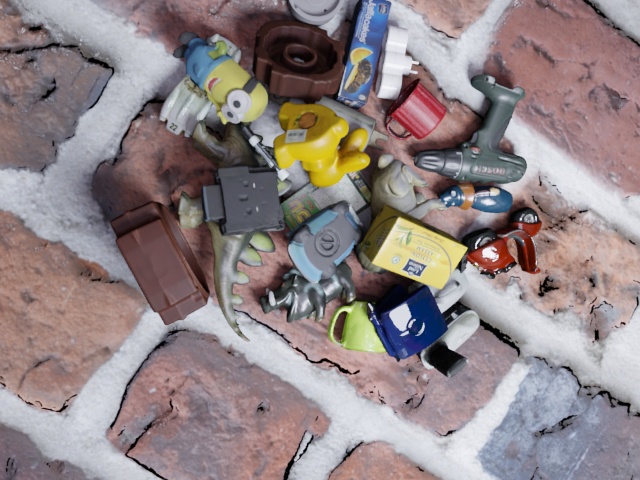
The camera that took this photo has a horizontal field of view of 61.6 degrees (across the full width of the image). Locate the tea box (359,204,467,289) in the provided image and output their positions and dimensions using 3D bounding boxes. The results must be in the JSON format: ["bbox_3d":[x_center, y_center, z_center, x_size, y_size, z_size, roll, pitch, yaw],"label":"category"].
[{"bbox_3d":[0.170,0.014,0.976,0.169,0.068,0.098,19,107,-28],"label":"tea box"}]

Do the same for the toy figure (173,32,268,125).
[{"bbox_3d":[-0.168,-0.283,0.933,0.180,0.082,0.089,47,66,2],"label":"toy figure"}]

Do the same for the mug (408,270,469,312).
[{"bbox_3d":[0.245,0.096,1.065,0.107,0.109,0.080,-31,91,-17],"label":"mug"}]

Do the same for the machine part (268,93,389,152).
[{"bbox_3d":[0.016,-0.228,1.024,0.243,0.079,0.079,22,90,-9],"label":"machine part"}]

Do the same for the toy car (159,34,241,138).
[{"bbox_3d":[-0.221,-0.284,0.997,0.073,0.056,0.201,33,88,-9],"label":"toy car"}]

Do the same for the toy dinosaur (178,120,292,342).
[{"bbox_3d":[-0.159,-0.056,0.988,0.199,0.105,0.471,9,89,-8],"label":"toy dinosaur"}]

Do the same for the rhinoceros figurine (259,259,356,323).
[{"bbox_3d":[-0.022,0.101,1.040,0.190,0.073,0.112,-24,98,-6],"label":"rhinoceros figurine"}]

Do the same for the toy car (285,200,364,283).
[{"bbox_3d":[-0.002,-0.003,0.998,0.161,0.103,0.109,-45,113,-21],"label":"toy car"}]

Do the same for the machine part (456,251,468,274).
[{"bbox_3d":[0.225,0.026,1.068,0.139,0.039,0.084,16,86,20],"label":"machine part"}]

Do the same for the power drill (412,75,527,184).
[{"bbox_3d":[0.313,-0.215,1.066,0.232,0.086,0.207,14,87,-10],"label":"power drill"}]

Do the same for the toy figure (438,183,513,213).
[{"bbox_3d":[0.309,-0.083,1.082,0.154,0.058,0.064,6,117,-11],"label":"toy figure"}]

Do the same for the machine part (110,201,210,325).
[{"bbox_3d":[-0.270,0.035,0.935,0.087,0.201,0.201,-26,96,-8],"label":"machine part"}]

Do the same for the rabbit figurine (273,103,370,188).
[{"bbox_3d":[0.009,-0.163,0.977,0.162,0.173,0.122,-8,56,9],"label":"rabbit figurine"}]

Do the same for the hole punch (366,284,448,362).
[{"bbox_3d":[0.166,0.152,1.009,0.116,0.092,0.142,-40,113,-34],"label":"hole punch"}]

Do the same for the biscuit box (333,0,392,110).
[{"bbox_3d":[0.080,-0.359,1.032,0.059,0.063,0.202,13,92,-10],"label":"biscuit box"}]

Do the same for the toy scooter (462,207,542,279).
[{"bbox_3d":[0.383,0.025,1.094,0.184,0.075,0.135,-25,96,-11],"label":"toy scooter"}]

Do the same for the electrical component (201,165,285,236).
[{"bbox_3d":[-0.133,-0.066,0.918,0.134,0.058,0.115,-9,85,-19],"label":"electrical component"}]

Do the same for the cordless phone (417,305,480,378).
[{"bbox_3d":[0.260,0.194,1.030,0.146,0.184,0.088,-40,94,-4],"label":"cordless phone"}]

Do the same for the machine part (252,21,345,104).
[{"bbox_3d":[-0.040,-0.326,0.980,0.179,0.056,0.179,8,55,-11],"label":"machine part"}]

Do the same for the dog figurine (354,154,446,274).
[{"bbox_3d":[0.117,-0.046,1.024,0.172,0.121,0.190,45,88,-12],"label":"dog figurine"}]
